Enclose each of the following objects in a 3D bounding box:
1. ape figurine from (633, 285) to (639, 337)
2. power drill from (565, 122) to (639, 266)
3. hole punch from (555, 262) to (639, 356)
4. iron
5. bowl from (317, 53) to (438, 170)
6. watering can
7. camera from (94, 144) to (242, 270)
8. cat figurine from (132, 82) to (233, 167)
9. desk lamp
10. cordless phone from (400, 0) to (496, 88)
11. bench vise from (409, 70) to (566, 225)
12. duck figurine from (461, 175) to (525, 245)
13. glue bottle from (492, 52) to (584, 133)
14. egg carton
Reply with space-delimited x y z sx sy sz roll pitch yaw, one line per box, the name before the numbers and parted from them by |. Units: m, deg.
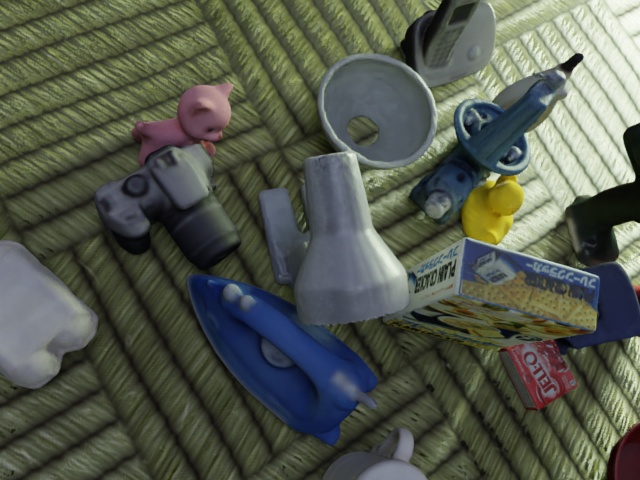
ape figurine | 0.459 0.096 0.800 0.076 0.092 0.078 -9 77 -17
power drill | 0.432 -0.032 0.767 0.076 0.208 0.229 -6 76 -16
hole punch | 0.363 0.093 0.776 0.101 0.091 0.108 -10 78 -17
iron | -0.047 0.112 0.635 0.258 0.141 0.119 40 69 -1
bowl | 0.070 -0.163 0.778 0.168 0.074 0.167 4 74 -14
watering can | 0.069 0.286 0.589 0.101 0.193 0.173 0 75 -15
camera | -0.165 -0.029 0.664 0.143 0.100 0.137 -34 86 -21
cat figurine | -0.161 -0.142 0.688 0.128 0.117 0.067 -18 80 -19
desk lamp | 0.006 0.002 0.641 0.118 0.213 0.203 -11 78 -17
cordless phone | 0.203 -0.301 0.793 0.148 0.185 0.094 -26 82 -20
bench vise | 0.219 -0.109 0.725 0.121 0.219 0.207 24 70 -7
duck figurine | 0.244 -0.045 0.786 0.077 0.086 0.104 20 71 -8
glue bottle | 0.310 -0.209 0.802 0.078 0.173 0.037 18 71 -9
egg carton | -0.320 0.079 0.610 0.150 0.069 0.107 42 69 0
